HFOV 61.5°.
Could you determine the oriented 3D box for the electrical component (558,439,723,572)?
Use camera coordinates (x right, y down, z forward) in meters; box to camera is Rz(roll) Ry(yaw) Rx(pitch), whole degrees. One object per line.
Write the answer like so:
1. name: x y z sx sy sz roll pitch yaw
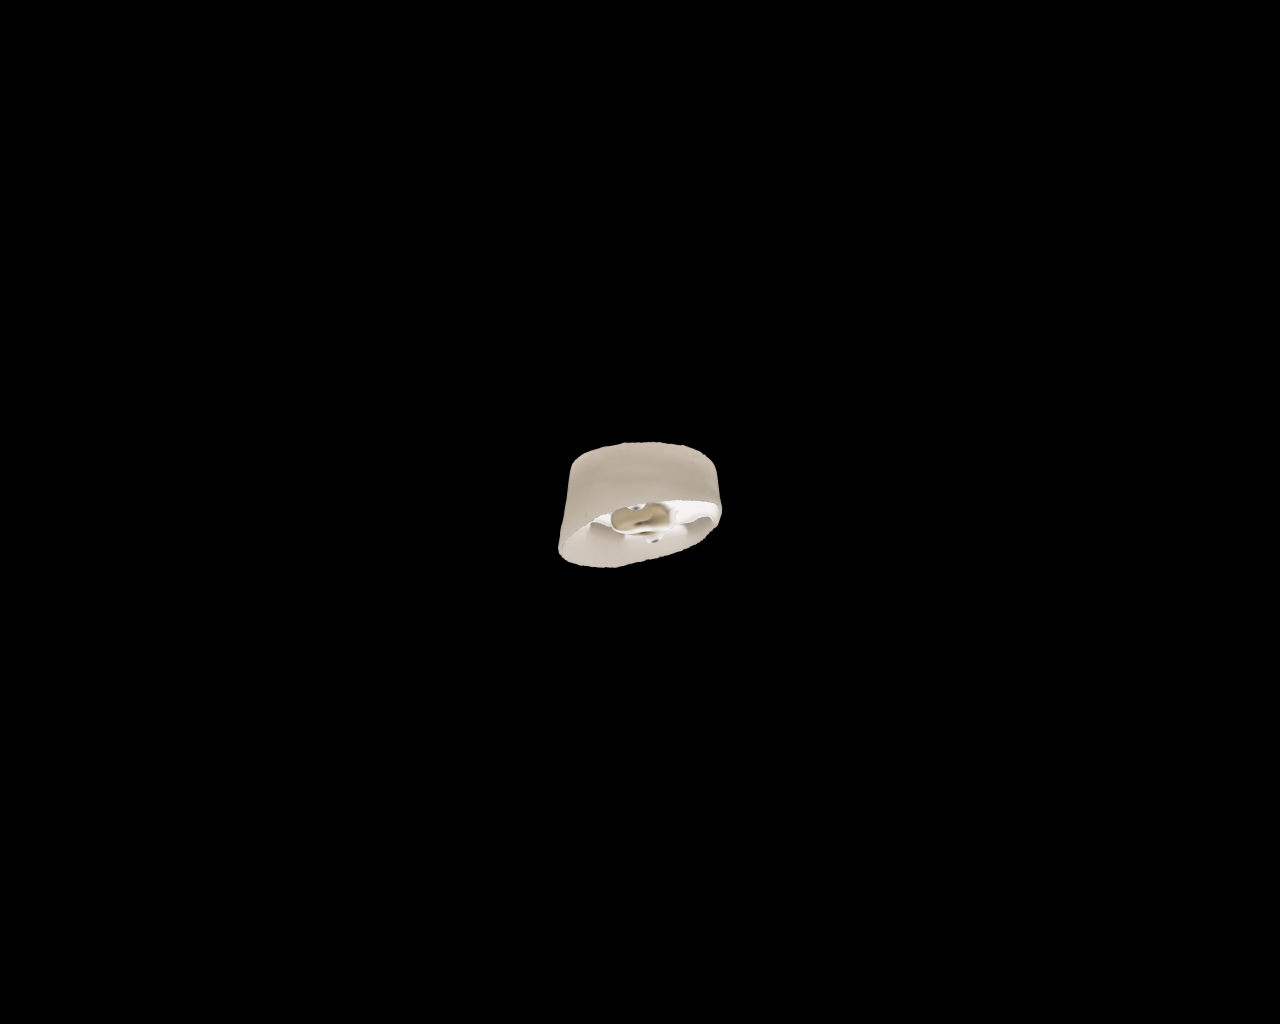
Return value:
1. electrical component: 0.001 -0.003 0.650 0.099 0.064 0.099 0 -20 0
